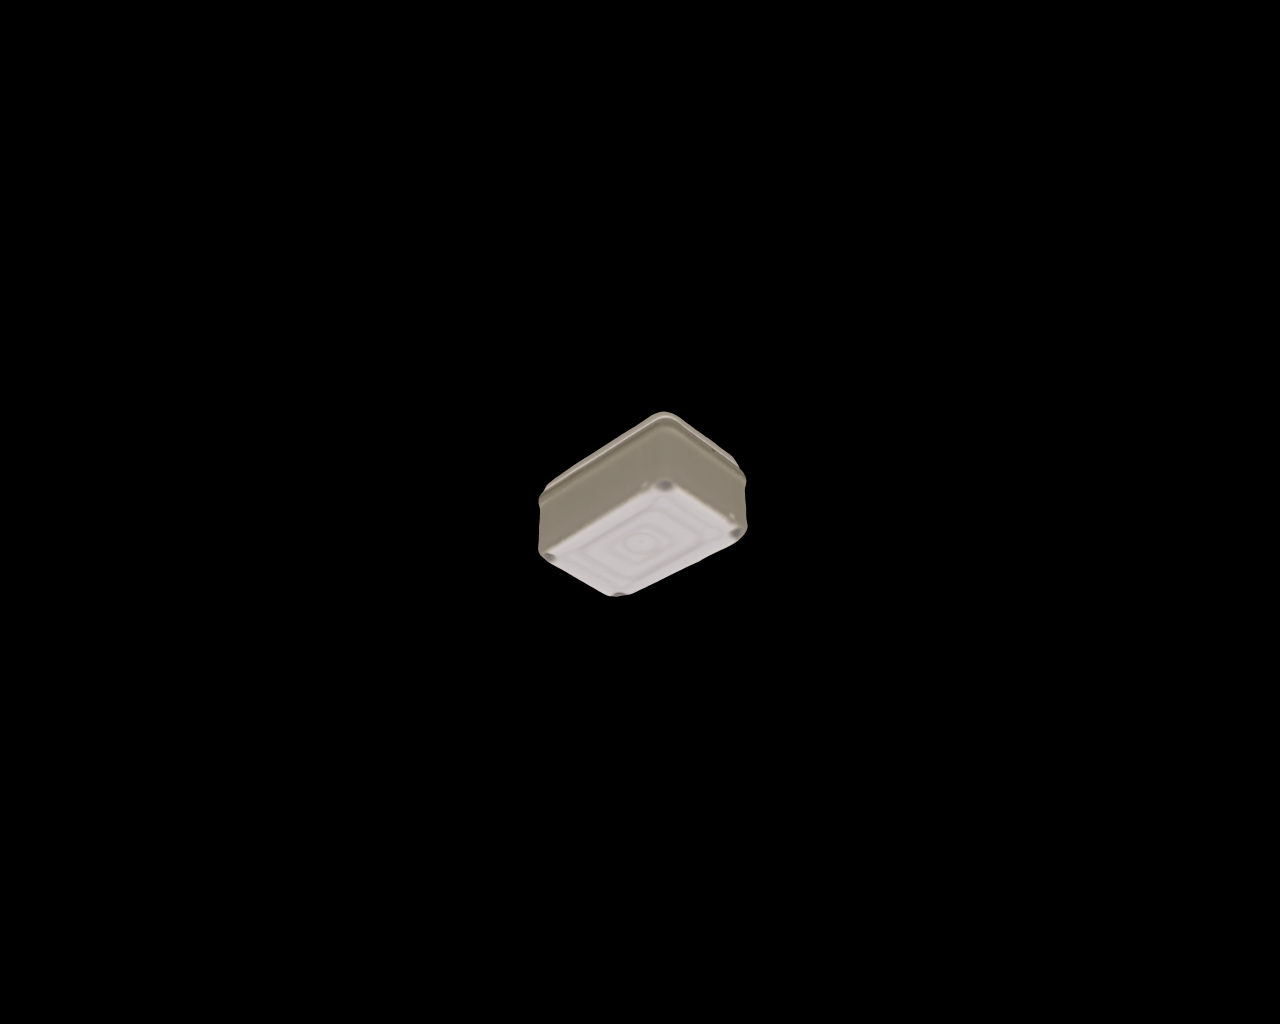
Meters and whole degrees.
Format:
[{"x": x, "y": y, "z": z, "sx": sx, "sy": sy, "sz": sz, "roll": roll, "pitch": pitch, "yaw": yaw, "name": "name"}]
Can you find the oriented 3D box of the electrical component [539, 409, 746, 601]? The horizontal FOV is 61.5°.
[{"x": 0.001, "y": -0.003, "z": 0.650, "sx": 0.113, "sy": 0.057, "sz": 0.078, "roll": -29, "pitch": -46, "yaw": 33, "name": "electrical component"}]
